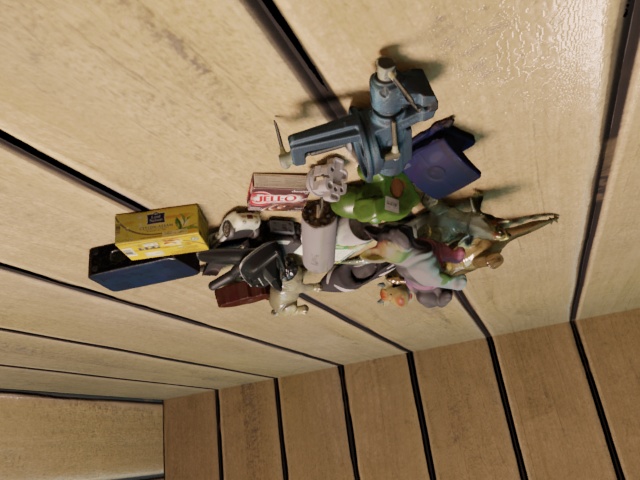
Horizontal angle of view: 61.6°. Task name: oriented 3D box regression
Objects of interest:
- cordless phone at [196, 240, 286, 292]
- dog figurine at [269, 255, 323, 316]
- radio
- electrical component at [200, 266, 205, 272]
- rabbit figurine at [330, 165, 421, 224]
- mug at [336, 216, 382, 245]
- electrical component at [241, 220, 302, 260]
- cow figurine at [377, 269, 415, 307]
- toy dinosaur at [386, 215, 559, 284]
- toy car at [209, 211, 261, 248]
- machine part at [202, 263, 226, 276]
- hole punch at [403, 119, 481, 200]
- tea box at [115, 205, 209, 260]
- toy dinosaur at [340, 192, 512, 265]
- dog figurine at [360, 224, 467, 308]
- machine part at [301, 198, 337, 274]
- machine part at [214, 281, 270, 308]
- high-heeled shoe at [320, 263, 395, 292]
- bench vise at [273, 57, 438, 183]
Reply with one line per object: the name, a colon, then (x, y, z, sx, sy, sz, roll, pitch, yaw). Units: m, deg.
cordless phone: (-0.173, 0.056, 1.190, 0.184, 0.089, 0.146, 2, 160, 4)
dog figurine: (-0.106, 0.120, 1.407, 0.121, 0.172, 0.190, 31, 180, 35)
radio: (-0.406, 0.051, 1.237, 0.230, 0.073, 0.131, -13, 157, 8)
electrical component: (-0.346, 0.078, 1.386, 0.094, 0.021, 0.063, -15, 158, 15)
rabbit figurine: (0.100, -0.088, 1.053, 0.159, 0.121, 0.170, 1, 175, -38)
mug: (0.078, -0.025, 1.214, 0.109, 0.080, 0.107, 0, 168, -34)
electrical component: (-0.108, -0.002, 1.225, 0.115, 0.058, 0.134, 2, 156, -28)
cow figurine: (0.217, 0.119, 1.488, 0.127, 0.195, 0.085, -2, 116, 1)
toy dinosaur: (0.394, 0.027, 1.368, 0.472, 0.105, 0.198, -20, 176, 9)
toy car: (-0.196, -0.009, 1.183, 0.073, 0.056, 0.202, -1, 159, -34)
machine part: (-0.248, 0.051, 1.335, 0.084, 0.039, 0.139, 2, 155, -35)
hole punch: (0.213, -0.139, 0.960, 0.115, 0.092, 0.142, 14, 153, -36)
tea box: (-0.322, -0.014, 1.105, 0.170, 0.068, 0.098, -8, 158, -3)
toy dinosaur: (0.244, -0.012, 1.254, 0.192, 0.131, 0.405, 12, 157, -39)
dog figurine: (0.182, 0.047, 1.114, 0.219, 0.108, 0.191, 18, 145, -5)
machine part: (-0.002, -0.004, 1.172, 0.079, 0.079, 0.243, -5, 142, -6)
machine part: (-0.207, 0.151, 1.524, 0.179, 0.056, 0.179, -12, 170, -2)
high-heeled shoe: (0.105, 0.088, 1.452, 0.249, 0.086, 0.145, -27, 178, -1)
bench vise: (0.051, -0.162, 0.803, 0.241, 0.129, 0.223, -15, 158, 0)
